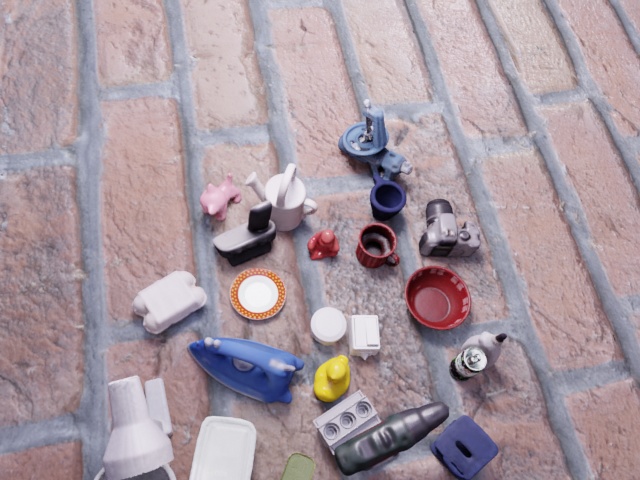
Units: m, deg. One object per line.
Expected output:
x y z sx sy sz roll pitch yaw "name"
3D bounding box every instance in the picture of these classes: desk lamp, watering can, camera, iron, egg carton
-0.348 0.351 1.087 0.118 0.213 0.203 -13 66 -13 "desk lamp"
-0.091 -0.108 1.360 0.173 0.194 0.101 1 64 -7 "watering can"
0.321 -0.036 1.431 0.143 0.101 0.137 2 64 -7 "camera"
-0.164 0.250 1.202 0.258 0.141 0.119 19 63 2 "iron"
-0.335 0.137 1.276 0.150 0.069 0.107 -33 72 -21 "egg carton"

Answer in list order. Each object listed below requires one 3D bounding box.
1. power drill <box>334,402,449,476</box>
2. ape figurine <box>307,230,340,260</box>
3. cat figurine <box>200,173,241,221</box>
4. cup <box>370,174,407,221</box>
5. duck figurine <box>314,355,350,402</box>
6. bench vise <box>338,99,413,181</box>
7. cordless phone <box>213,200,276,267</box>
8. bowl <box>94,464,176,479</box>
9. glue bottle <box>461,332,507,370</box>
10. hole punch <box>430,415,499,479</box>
0.131 0.394 1.132 0.230 0.208 0.075 -22 68 -17 "power drill"
0.013 0.005 1.375 0.077 0.092 0.076 27 63 6 "ape figurine"
-0.245 -0.106 1.382 0.067 0.118 0.128 28 64 7 "cat figurine"
0.157 -0.099 1.444 0.092 0.095 0.117 -21 68 -16 "cup"
0.030 0.295 1.236 0.077 0.086 0.105 29 64 8 "duck figurine"
0.153 -0.256 1.451 0.207 0.220 0.121 20 63 3 "bench vise"
-0.172 -0.028 1.315 0.148 0.185 0.094 -28 70 -19 "cordless phone"
-0.351 0.496 1.092 0.167 0.075 0.167 3 63 -6 "bowl"
0.371 0.234 1.263 0.078 0.173 0.037 37 65 11 "glue bottle"
0.302 0.438 1.198 0.101 0.091 0.108 -38 74 -22 "hole punch"
